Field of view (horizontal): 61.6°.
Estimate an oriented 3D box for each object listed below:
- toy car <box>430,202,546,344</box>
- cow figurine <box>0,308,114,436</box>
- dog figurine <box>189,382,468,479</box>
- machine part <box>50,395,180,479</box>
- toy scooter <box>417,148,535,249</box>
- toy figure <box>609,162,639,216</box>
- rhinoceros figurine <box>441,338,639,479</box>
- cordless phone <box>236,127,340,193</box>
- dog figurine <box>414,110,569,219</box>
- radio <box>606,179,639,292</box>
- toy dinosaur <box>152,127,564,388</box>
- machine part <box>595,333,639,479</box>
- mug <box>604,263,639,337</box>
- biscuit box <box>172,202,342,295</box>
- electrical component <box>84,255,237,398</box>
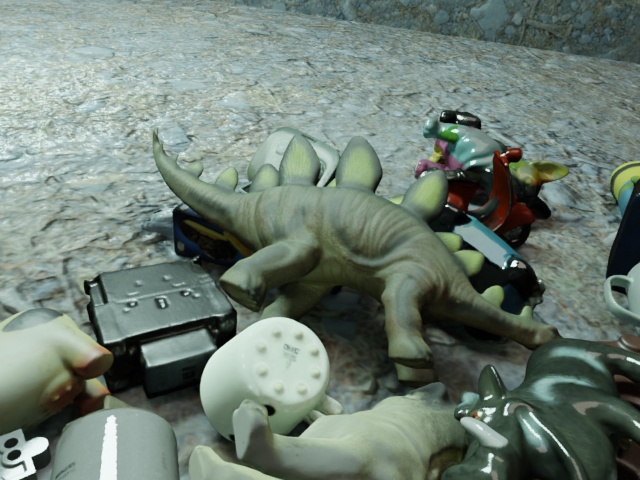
[{"bbox_3d":[0.158,0.032,0.569,0.162,0.109,0.103,35,15,27],"label":"toy car"},{"bbox_3d":[-0.261,0.107,0.371,0.127,0.085,0.195,34,42,29],"label":"cow figurine"},{"bbox_3d":[0.034,0.174,0.319,0.190,0.121,0.172,9,60,-31],"label":"dog figurine"},{"bbox_3d":[-0.111,0.178,0.287,0.079,0.079,0.243,-3,33,-17],"label":"machine part"},{"bbox_3d":[0.193,-0.056,0.687,0.184,0.135,0.075,2,32,-5],"label":"toy scooter"},{"bbox_3d":[0.497,-0.071,0.827,0.089,0.082,0.180,20,35,18],"label":"toy figure"},{"bbox_3d":[0.144,0.115,0.335,0.112,0.073,0.190,29,32,31],"label":"rhinoceros figurine"},{"bbox_3d":[-0.073,-0.081,0.731,0.184,0.088,0.147,-25,43,-35],"label":"cordless phone"},{"bbox_3d":[0.268,-0.116,0.838,0.219,0.108,0.191,26,33,22],"label":"dog figurine"},{"bbox_3d":[0.458,0.025,0.606,0.230,0.131,0.073,23,33,25],"label":"radio"},{"bbox_3d":[-0.001,-0.002,0.510,0.472,0.105,0.198,20,62,15],"label":"toy dinosaur"},{"bbox_3d":[0.255,0.149,0.431,0.179,0.056,0.179,4,31,-3],"label":"machine part"},{"bbox_3d":[0.356,0.074,0.555,0.110,0.080,0.107,16,41,7],"label":"mug"},{"bbox_3d":[-0.065,0.001,0.610,0.203,0.062,0.059,13,32,12],"label":"biscuit box"},{"bbox_3d":[-0.139,0.075,0.476,0.115,0.058,0.134,-14,36,-27],"label":"electrical component"}]
